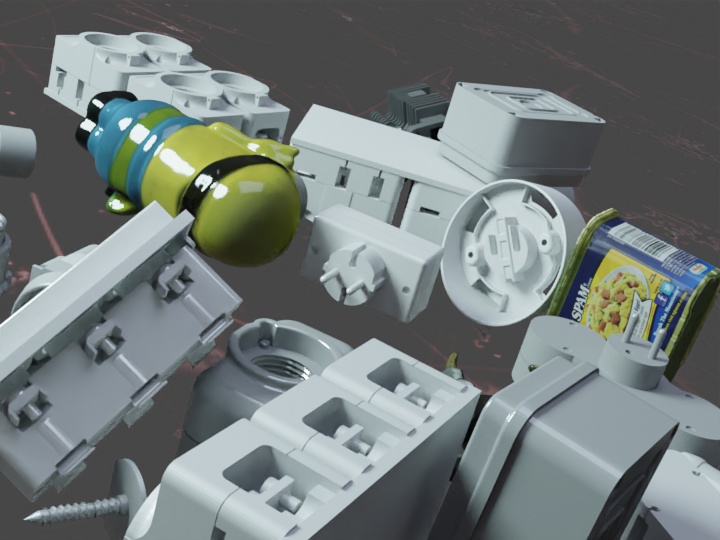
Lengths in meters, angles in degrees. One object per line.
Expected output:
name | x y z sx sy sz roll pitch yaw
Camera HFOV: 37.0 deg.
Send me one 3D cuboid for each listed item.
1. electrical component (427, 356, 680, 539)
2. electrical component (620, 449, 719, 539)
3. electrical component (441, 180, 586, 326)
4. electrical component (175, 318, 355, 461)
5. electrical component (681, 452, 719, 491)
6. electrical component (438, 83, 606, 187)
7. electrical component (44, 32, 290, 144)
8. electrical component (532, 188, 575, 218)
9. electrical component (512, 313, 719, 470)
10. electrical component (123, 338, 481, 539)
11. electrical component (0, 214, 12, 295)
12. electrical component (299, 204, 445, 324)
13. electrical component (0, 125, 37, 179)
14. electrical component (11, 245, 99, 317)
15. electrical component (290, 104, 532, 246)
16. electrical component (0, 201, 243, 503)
electrical component | 0.074 0.100 0.445 0.057 0.113 0.078 32 27 25
electrical component | 0.141 0.131 0.491 0.050 0.055 0.089 6 25 -23
electrical component | 0.107 -0.013 0.745 0.099 0.099 0.064 32 21 31
electrical component | -0.041 0.064 0.517 0.054 0.059 0.095 24 24 16
electrical component | 0.187 0.124 0.564 0.061 0.035 0.035 33 28 30
electrical component | 0.127 -0.106 0.852 0.113 0.057 0.078 -3 30 -38
electrical component | -0.162 -0.146 0.905 0.186 0.060 0.105 31 27 30
electrical component | 0.138 -0.070 0.954 0.077 0.043 0.079 5 25 -24
electrical component | 0.158 0.062 0.634 0.052 0.073 0.138 -9 34 -45
electrical component | -0.021 0.095 0.423 0.062 0.089 0.150 26 25 21
electrical component | -0.211 -0.017 0.583 0.048 0.062 0.048 14 23 -6
electrical component | 0.000 0.000 0.702 0.083 0.047 0.076 24 24 17
electrical component | -0.254 -0.082 0.729 0.065 0.044 0.044 4 26 -37
electrical component | -0.139 0.024 0.546 0.078 0.058 0.057 21 21 11
electrical component | 0.037 -0.065 0.853 0.186 0.060 0.105 17 23 0
electrical component | -0.114 0.036 0.463 0.063 0.078 0.121 45 62 2
